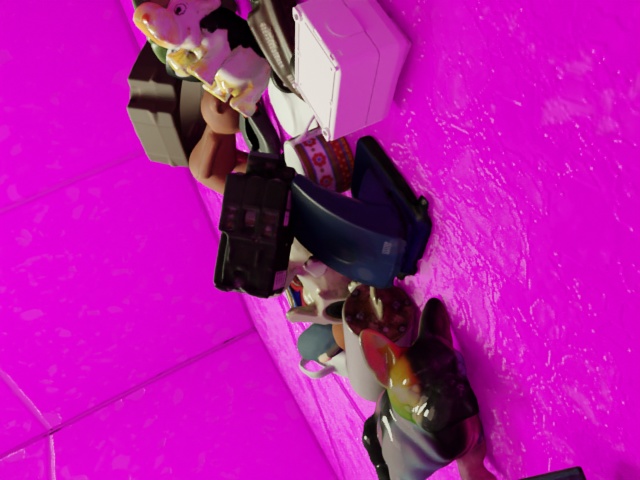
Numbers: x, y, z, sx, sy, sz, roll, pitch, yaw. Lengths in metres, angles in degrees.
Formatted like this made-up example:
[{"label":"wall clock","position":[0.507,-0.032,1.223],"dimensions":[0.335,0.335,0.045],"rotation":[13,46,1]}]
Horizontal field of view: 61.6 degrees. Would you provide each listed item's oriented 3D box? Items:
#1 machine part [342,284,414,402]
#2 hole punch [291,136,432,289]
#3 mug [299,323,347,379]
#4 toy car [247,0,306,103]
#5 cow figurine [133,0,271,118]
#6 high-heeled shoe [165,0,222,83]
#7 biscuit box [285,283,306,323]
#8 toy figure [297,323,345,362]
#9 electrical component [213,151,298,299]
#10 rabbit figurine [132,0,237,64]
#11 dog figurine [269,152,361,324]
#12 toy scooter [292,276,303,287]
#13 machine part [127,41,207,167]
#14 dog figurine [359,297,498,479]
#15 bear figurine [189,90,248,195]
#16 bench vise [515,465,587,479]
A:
[{"label":"machine part","position":[0.067,0.124,0.625],"dimensions":[0.079,0.079,0.243],"rotation":[56,163,35]},{"label":"hole punch","position":[0.034,-0.013,0.490],"dimensions":[0.116,0.092,0.142],"rotation":[55,161,24]},{"label":"mug","position":[0.025,0.175,0.837],"dimensions":[0.107,0.109,0.080],"rotation":[16,131,57]},{"label":"toy car","position":[-0.047,-0.221,0.501],"dimensions":[0.089,0.053,0.202],"rotation":[27,139,65]},{"label":"cow figurine","position":[-0.105,-0.202,0.542],"dimensions":[0.068,0.098,0.167],"rotation":[36,-177,25]},{"label":"high-heeled shoe","position":[-0.156,-0.283,0.580],"dimensions":[0.248,0.145,0.086],"rotation":[61,-152,-45]},{"label":"biscuit box","position":[-0.044,0.042,0.939],"dimensions":[0.059,0.063,0.202],"rotation":[36,149,62]},{"label":"toy figure","position":[0.029,0.129,0.755],"dimensions":[0.154,0.058,0.064],"rotation":[-31,75,42]},{"label":"electrical component","position":[-0.056,-0.015,0.518],"dimensions":[0.115,0.058,0.134],"rotation":[56,-137,-86]},{"label":"rabbit figurine","position":[-0.190,-0.300,0.749],"dimensions":[0.159,0.121,0.170],"rotation":[43,-179,14]},{"label":"dog figurine","position":[0.001,-0.004,0.674],"dimensions":[0.172,0.121,0.191],"rotation":[49,-150,-45]},{"label":"toy scooter","position":[-0.026,0.015,0.787],"dimensions":[0.184,0.075,0.135],"rotation":[51,164,29]},{"label":"machine part","position":[-0.245,-0.244,0.923],"dimensions":[0.200,0.087,0.201],"rotation":[89,-169,-60]},{"label":"dog figurine","position":[0.094,0.158,0.537],"dimensions":[0.192,0.108,0.219],"rotation":[-141,33,-67]},{"label":"bear figurine","position":[-0.138,-0.169,0.866],"dimensions":[0.120,0.132,0.195],"rotation":[-82,19,-45]},{"label":"bench vise","position":[0.179,0.270,0.323],"dimensions":[0.223,0.129,0.241],"rotation":[73,-176,-60]}]
